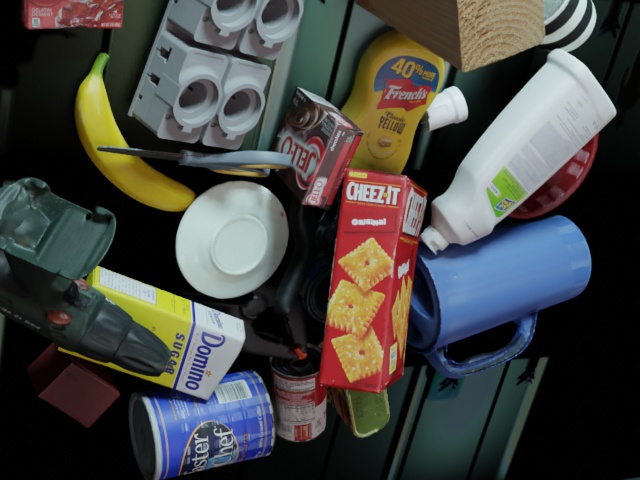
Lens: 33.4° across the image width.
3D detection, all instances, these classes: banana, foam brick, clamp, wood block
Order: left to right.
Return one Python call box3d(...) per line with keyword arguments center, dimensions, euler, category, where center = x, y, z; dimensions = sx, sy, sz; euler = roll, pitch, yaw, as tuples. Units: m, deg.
box3d(center=(-0.262, 0.152, 1.136), dimensions=(0.053, 0.051, 0.078), euler=(-44, 129, 0), category="foam brick")
box3d(center=(-0.187, -0.086, 1.045), dimensions=(0.069, 0.037, 0.197), euler=(-34, 128, -7), category="banana")
box3d(center=(-0.089, 0.071, 1.188), dimensions=(0.164, 0.036, 0.210), euler=(-36, 123, -3), category="clamp")
box3d(center=(-0.008, 0.001, 1.158), dimensions=(0.120, 0.039, 0.171), euler=(-21, 109, -41), category="clamp")
box3d(center=(0.114, -0.245, 1.006), dimensions=(0.090, 0.206, 0.091), euler=(-23, 126, -16), category="wood block")

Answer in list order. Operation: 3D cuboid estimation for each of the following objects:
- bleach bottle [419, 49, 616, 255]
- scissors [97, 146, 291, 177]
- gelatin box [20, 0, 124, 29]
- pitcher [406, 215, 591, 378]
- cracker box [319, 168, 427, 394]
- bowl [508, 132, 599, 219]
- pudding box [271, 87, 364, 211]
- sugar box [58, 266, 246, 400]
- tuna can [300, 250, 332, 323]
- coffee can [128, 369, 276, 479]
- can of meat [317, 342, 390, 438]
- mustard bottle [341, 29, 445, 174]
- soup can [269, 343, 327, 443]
box3d(center=(0.203, -0.086, 1.172), dimensions=(0.251, 0.068, 0.102), euler=(-44, 127, 4), category="bleach bottle")
box3d(center=(-0.109, -0.081, 1.043), dimensions=(0.201, 0.096, 0.016), euler=(6, 81, -51), category="scissors")
box3d(center=(-0.220, -0.226, 0.948), dimensions=(0.089, 0.030, 0.073), euler=(-6, 120, -26), category="gelatin box")
box3d(center=(0.204, 0.054, 1.279), dimensions=(0.242, 0.145, 0.149), euler=(-13, 124, -25), category="pitcher")
box3d(center=(0.059, 0.042, 1.102), dimensions=(0.072, 0.164, 0.214), euler=(8, 89, 12), category="cracker box")
box3d(center=(0.246, -0.108, 1.256), dimensions=(0.161, 0.055, 0.162), euler=(-13, 123, -22), category="bowl")
box3d(center=(-0.007, -0.094, 1.089), dimensions=(0.039, 0.114, 0.090), euler=(16, 109, -28), category="pudding box")
box3d(center=(-0.176, 0.101, 1.125), dimensions=(0.176, 0.048, 0.093), euler=(23, 116, -20), category="sugar box")
box3d(center=(0.015, 0.053, 1.239), dimensions=(0.086, 0.034, 0.086), euler=(-13, 123, -22), category="tuna can")
box3d(center=(-0.134, 0.209, 1.206), dimensions=(0.140, 0.103, 0.103), euler=(-8, 121, -25), category="coffee can")
box3d(center=(0.041, 0.177, 1.295), dimensions=(0.057, 0.084, 0.102), euler=(-22, 126, -17), category="can of meat")
box3d(center=(0.079, -0.162, 1.132), dimensions=(0.096, 0.058, 0.192), euler=(14, 110, -32), category="mustard bottle")
box3d(center=(-0.026, 0.182, 1.272), dimensions=(0.068, 0.069, 0.102), euler=(-14, 123, -21), category="soup can")
